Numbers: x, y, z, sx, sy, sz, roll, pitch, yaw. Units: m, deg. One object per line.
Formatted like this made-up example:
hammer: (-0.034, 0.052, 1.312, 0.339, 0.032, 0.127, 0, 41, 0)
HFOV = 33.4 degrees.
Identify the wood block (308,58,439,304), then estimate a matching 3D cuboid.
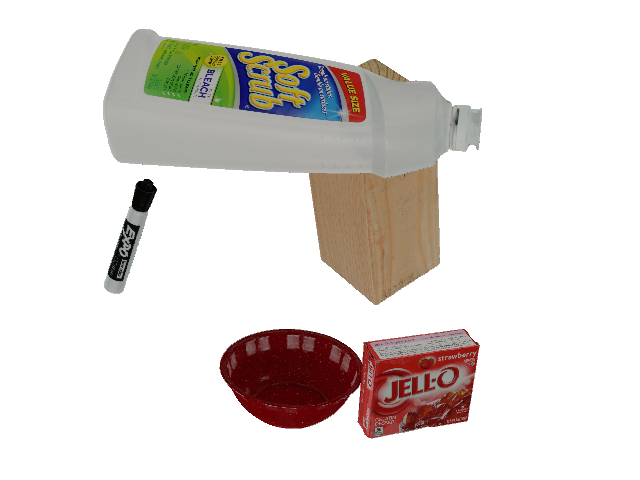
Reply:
wood block: (0.051, -0.052, 1.005, 0.090, 0.206, 0.091, -31, 49, -22)

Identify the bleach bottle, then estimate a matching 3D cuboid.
bleach bottle: (-0.015, -0.091, 0.737, 0.251, 0.102, 0.068, 5, -44, 8)

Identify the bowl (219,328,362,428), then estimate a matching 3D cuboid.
bowl: (-0.033, 0.163, 1.204, 0.162, 0.055, 0.162, 2, 26, -1)

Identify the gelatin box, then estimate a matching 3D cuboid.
gelatin box: (0.075, 0.111, 0.832, 0.089, 0.073, 0.030, -6, 29, -19)

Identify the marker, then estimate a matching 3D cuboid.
marker: (-0.171, -0.004, 0.959, 0.020, 0.121, 0.020, 17, 31, -11)
